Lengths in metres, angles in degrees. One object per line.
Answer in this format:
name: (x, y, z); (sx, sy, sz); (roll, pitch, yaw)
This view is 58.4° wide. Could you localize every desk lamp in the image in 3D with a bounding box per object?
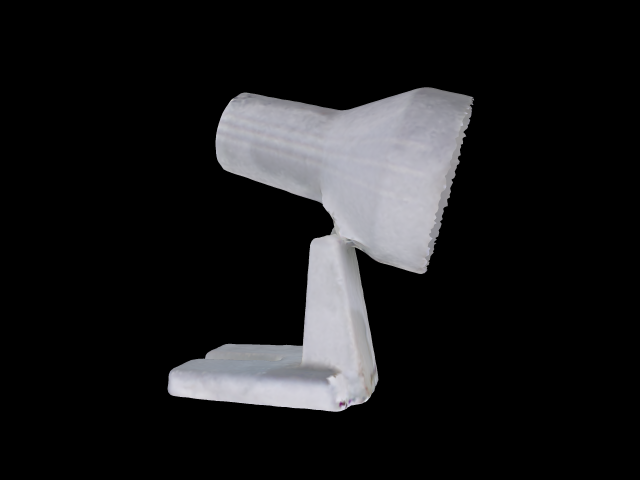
desk lamp: (0.004, 0.001, 0.400); (0.203, 0.213, 0.118); (0, 0, 13)
